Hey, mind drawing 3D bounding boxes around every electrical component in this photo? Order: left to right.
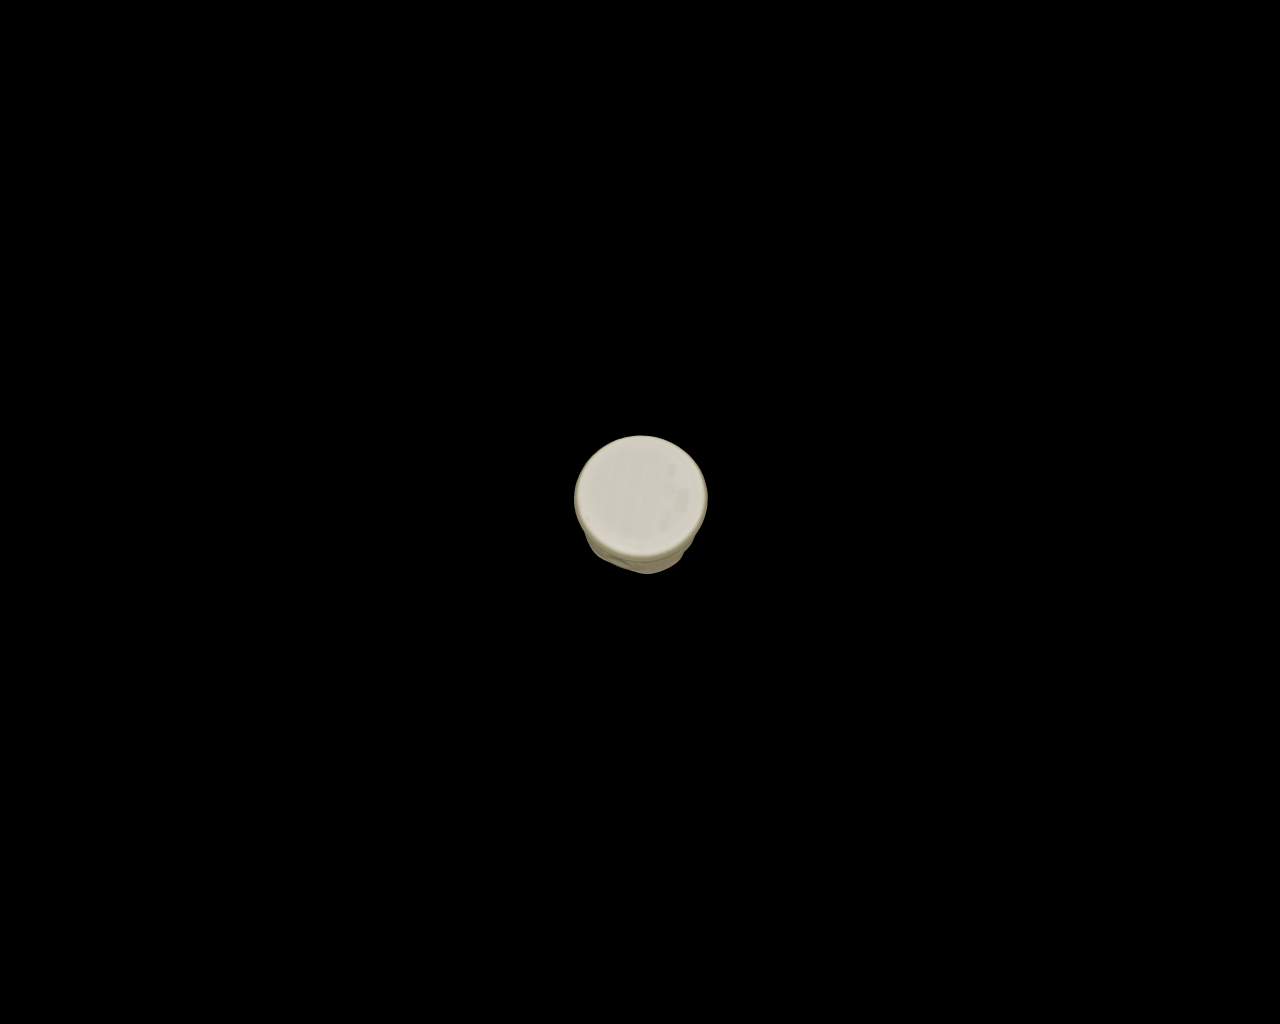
[{"bbox_3d":[0.001,-0.003,0.650,0.080,0.080,0.051,0,-19,0],"label":"electrical component"}]
